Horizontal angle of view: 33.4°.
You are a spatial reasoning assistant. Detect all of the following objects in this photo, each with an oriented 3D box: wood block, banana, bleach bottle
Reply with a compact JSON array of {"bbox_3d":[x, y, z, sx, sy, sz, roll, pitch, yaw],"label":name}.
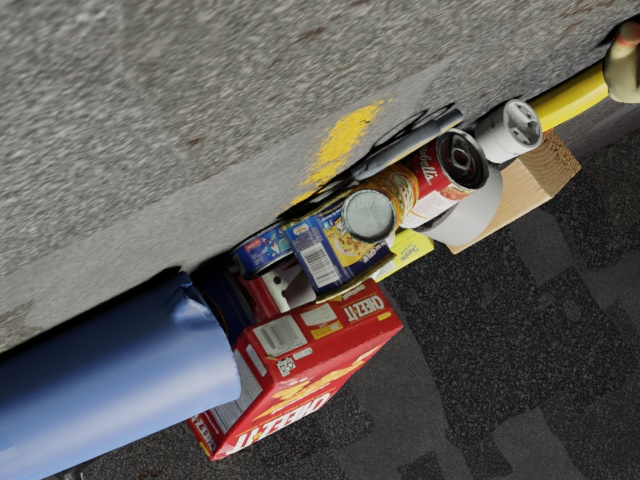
[{"bbox_3d":[0.239,-0.072,1.449,0.090,0.091,0.206,-41,-177,-37],"label":"wood block"},{"bbox_3d":[0.264,-0.155,1.174,0.198,0.037,0.069,-30,159,7],"label":"banana"},{"bbox_3d":[0.033,0.025,1.206,0.102,0.068,0.251,-28,169,-23],"label":"bleach bottle"}]

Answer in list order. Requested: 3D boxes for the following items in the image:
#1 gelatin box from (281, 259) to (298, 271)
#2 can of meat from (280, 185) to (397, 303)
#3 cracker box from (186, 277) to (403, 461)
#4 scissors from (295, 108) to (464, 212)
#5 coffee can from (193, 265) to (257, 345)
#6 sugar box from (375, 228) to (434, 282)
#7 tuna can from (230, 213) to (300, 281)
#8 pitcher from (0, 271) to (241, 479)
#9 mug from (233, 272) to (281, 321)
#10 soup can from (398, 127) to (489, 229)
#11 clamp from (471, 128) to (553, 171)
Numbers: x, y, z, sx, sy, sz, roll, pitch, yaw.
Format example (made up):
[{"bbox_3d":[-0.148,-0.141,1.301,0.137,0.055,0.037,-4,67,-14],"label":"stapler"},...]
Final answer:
[{"bbox_3d":[-0.008,0.002,1.250,0.073,0.030,0.089,-26,174,-23],"label":"gelatin box"},{"bbox_3d":[0.018,0.002,1.042,0.058,0.084,0.101,-25,-175,39],"label":"can of meat"},{"bbox_3d":[-0.032,0.138,1.114,0.163,0.072,0.214,-21,160,-34],"label":"cracker box"},{"bbox_3d":[0.056,-0.072,0.960,0.096,0.016,0.202,-30,-179,-31],"label":"scissors"},{"bbox_3d":[-0.140,0.104,1.142,0.140,0.103,0.103,-28,175,-8],"label":"coffee can"},{"bbox_3d":[0.100,-0.006,1.413,0.093,0.048,0.176,-30,-170,12],"label":"sugar box"},{"bbox_3d":[-0.047,0.008,1.083,0.086,0.034,0.086,-29,175,-3],"label":"tuna can"},{"bbox_3d":[-0.204,0.141,0.988,0.242,0.149,0.145,-24,-168,-19],"label":"pitcher"},{"bbox_3d":[-0.095,0.085,1.310,0.093,0.081,0.117,-28,175,-12],"label":"mug"},{"bbox_3d":[0.111,-0.060,1.075,0.068,0.068,0.102,-24,174,-42],"label":"soup can"},{"bbox_3d":[0.201,-0.096,1.281,0.209,0.036,0.165,-29,162,-39],"label":"clamp"}]
